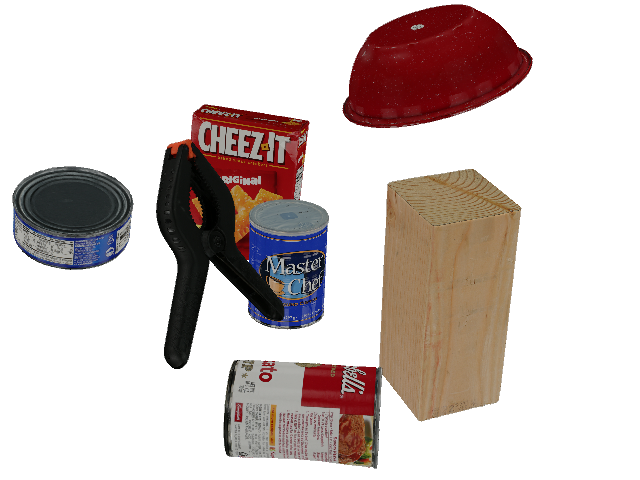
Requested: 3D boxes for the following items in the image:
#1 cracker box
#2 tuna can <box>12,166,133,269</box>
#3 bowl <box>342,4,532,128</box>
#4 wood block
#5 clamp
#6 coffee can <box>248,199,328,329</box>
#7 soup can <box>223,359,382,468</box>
[{"bbox_3d":[-0.113,-0.080,1.578,0.164,0.214,0.072,10,20,7],"label":"cracker box"},{"bbox_3d":[-0.181,-0.017,0.781,0.086,0.034,0.086,8,36,-6],"label":"tuna can"},{"bbox_3d":[0.088,-0.151,0.877,0.162,0.055,0.162,-16,25,7],"label":"bowl"},{"bbox_3d":[0.115,0.050,0.981,0.090,0.206,0.091,-10,31,-19],"label":"wood block"},{"bbox_3d":[-0.105,0.006,1.037,0.036,0.210,0.164,-9,1,37],"label":"clamp"},{"bbox_3d":[-0.043,0.030,1.392,0.103,0.140,0.103,2,25,-1],"label":"coffee can"},{"bbox_3d":[-0.010,0.117,0.725,0.102,0.068,0.068,3,0,4],"label":"soup can"}]
